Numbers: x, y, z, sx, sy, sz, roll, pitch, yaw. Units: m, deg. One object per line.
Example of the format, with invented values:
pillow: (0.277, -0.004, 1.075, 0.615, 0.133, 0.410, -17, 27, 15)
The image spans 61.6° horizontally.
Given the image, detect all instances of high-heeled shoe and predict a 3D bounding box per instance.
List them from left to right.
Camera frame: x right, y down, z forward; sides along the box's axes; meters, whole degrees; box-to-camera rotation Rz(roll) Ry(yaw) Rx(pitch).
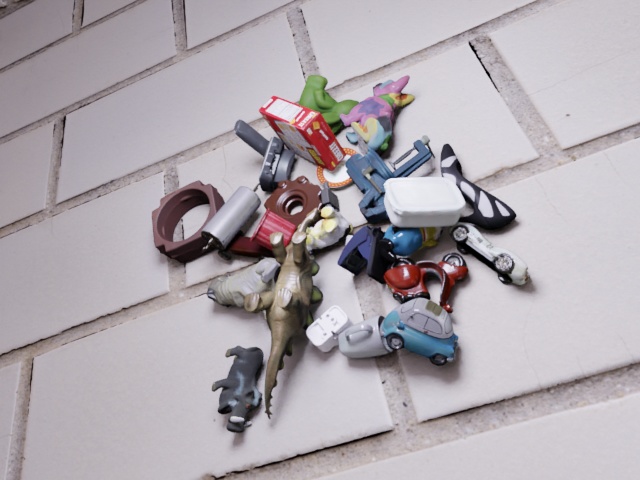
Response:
high-heeled shoe: (0.359, -0.133, 1.235, 0.145, 0.086, 0.249, -10, 64, 17)

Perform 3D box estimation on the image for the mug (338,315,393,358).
mug: (0.089, 0.211, 1.139, 0.107, 0.109, 0.081, -24, 60, 24)

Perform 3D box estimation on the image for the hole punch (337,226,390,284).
hole punch: (0.106, 0.031, 1.222, 0.092, 0.142, 0.115, 7, 76, 32)

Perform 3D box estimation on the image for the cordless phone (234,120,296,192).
cordless phone: (-0.166, -0.231, 1.455, 0.089, 0.184, 0.146, -13, 53, 44)

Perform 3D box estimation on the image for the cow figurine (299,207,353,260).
cow figurine: (-0.004, -0.005, 1.321, 0.167, 0.098, 0.068, -35, 55, 25)

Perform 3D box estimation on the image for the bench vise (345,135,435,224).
bench vise: (0.181, -0.157, 1.306, 0.240, 0.128, 0.224, -38, 56, 4)

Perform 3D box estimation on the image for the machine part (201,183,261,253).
machine part: (-0.231, -0.058, 1.405, 0.079, 0.079, 0.243, 18, 60, 31)

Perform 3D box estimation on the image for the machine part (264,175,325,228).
machine part: (-0.064, -0.083, 1.405, 0.179, 0.056, 0.179, -11, 59, 18)

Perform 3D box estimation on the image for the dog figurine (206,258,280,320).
dog figurine: (-0.176, 0.095, 1.315, 0.191, 0.121, 0.172, 18, 60, 38)

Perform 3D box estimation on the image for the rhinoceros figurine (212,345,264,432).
rhinoceros figurine: (-0.177, 0.332, 1.205, 0.112, 0.073, 0.190, 5, 61, 14)

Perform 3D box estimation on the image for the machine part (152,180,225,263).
machine part: (-0.361, -0.050, 1.499, 0.201, 0.087, 0.201, -25, 54, 10)

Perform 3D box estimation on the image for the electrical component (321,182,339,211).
electrical component: (0.027, -0.101, 1.369, 0.021, 0.063, 0.094, -19, 65, 25)

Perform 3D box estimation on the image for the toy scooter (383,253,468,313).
toy scooter: (0.229, 0.100, 1.156, 0.184, 0.075, 0.135, -8, 55, 15)

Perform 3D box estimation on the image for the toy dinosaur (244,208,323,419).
toy dinosaur: (-0.069, 0.146, 1.182, 0.105, 0.198, 0.471, 9, 69, 28)

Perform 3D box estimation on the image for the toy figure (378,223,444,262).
toy figure: (0.203, -0.019, 1.199, 0.180, 0.082, 0.089, -28, 57, -28)

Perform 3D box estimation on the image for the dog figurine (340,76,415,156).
dog figurine: (0.171, -0.333, 1.419, 0.219, 0.108, 0.192, -37, 50, -4)

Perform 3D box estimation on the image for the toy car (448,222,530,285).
toy car: (0.355, 0.026, 1.145, 0.056, 0.073, 0.202, -47, 54, -3)

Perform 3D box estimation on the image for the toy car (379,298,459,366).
toy car: (0.207, 0.172, 1.077, 0.162, 0.102, 0.109, 22, 28, 18)

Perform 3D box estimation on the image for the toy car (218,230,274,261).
toy car: (-0.177, 0.021, 1.393, 0.202, 0.053, 0.089, 4, 53, 31)

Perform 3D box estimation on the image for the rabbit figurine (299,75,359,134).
rabbit figurine: (0.029, -0.366, 1.498, 0.170, 0.121, 0.159, 17, 61, 15)
